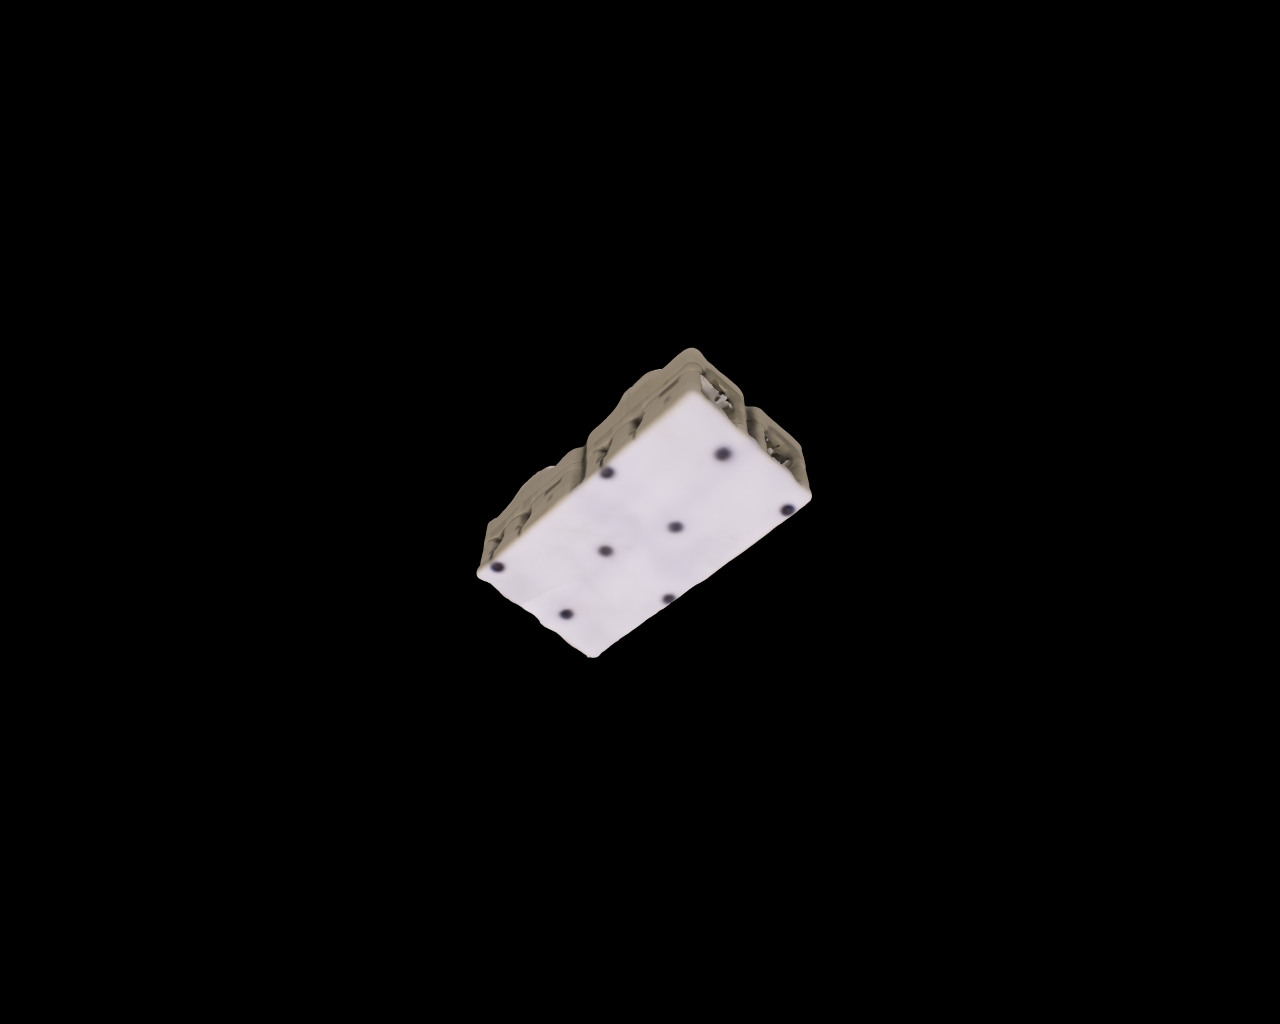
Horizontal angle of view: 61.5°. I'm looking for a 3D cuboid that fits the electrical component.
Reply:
[{"bbox_3d":[0.001,-0.003,0.650,0.105,0.060,0.186,39,-62,-25],"label":"electrical component"}]
